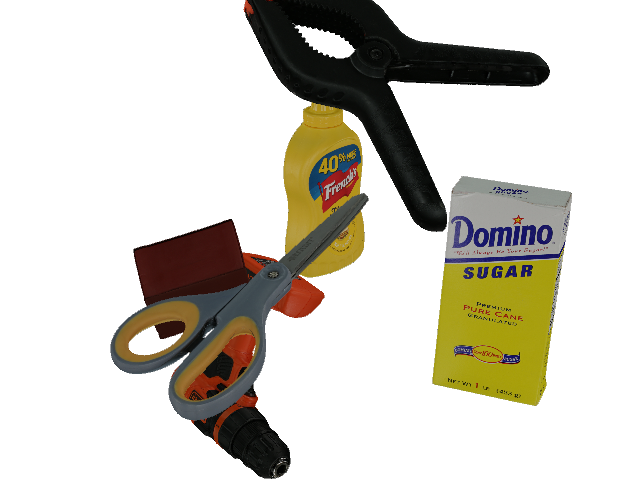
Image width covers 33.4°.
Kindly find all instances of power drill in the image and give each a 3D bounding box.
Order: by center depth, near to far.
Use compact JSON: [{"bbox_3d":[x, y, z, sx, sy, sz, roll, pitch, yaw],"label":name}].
[{"bbox_3d":[-0.066,0.120,1.063,0.057,0.188,0.185,13,15,-46],"label":"power drill"}]

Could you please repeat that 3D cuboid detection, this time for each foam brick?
[{"bbox_3d":[-0.092,0.029,0.790,0.078,0.051,0.053,-18,-42,-5],"label":"foam brick"}]

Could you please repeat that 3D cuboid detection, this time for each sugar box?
[{"bbox_3d":[0.147,0.042,0.874,0.093,0.176,0.048,9,24,18],"label":"sugar box"}]

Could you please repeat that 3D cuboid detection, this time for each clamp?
[{"bbox_3d":[0.034,-0.105,0.712,0.210,0.164,0.036,27,-31,4],"label":"clamp"}]

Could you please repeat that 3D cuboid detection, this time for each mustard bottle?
[{"bbox_3d":[0.004,-0.064,1.110,0.096,0.192,0.058,-23,32,-39],"label":"mustard bottle"}]

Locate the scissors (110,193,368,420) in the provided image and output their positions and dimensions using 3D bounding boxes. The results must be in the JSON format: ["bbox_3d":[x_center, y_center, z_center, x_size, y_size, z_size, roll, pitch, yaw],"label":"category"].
[{"bbox_3d":[-0.048,0.025,0.622,0.096,0.016,0.201,9,41,18],"label":"scissors"}]
